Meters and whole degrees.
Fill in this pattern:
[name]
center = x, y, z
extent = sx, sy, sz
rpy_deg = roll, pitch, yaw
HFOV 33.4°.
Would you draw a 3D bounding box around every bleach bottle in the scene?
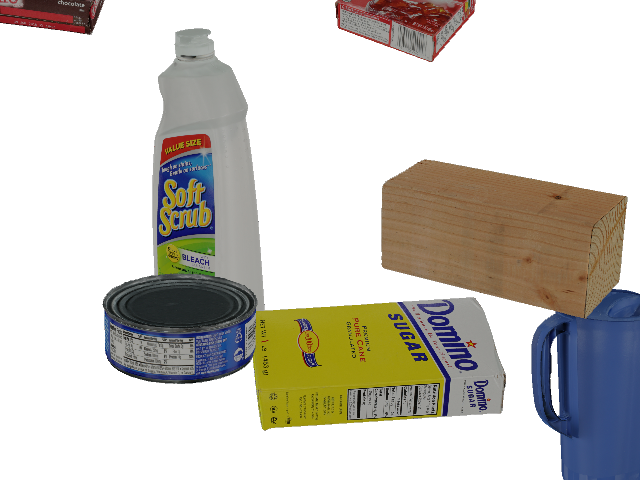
[bleach bottle]
center = -0.102, -0.050, 0.891
extent = 0.103, 0.251, 0.067
rpy_deg = 14, 28, 32

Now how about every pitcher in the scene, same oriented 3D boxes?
[pitcher]
center = 0.343, 0.188, 1.305
extent = 0.149, 0.243, 0.144
rpy_deg = 4, 14, 22

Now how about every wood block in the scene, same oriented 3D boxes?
[wood block]
center = 0.168, -0.007, 0.998
extent = 0.206, 0.090, 0.090
rpy_deg = 14, 27, 31

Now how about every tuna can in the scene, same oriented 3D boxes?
[tuna can]
center = -0.078, 0.048, 0.600
extent = 0.086, 0.034, 0.086
rpy_deg = 2, 18, -1

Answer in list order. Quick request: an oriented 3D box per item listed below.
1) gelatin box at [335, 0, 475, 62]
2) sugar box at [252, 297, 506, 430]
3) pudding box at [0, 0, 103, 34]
[gelatin box]
center = 0.067, -0.185, 0.842
extent = 0.089, 0.030, 0.073
rpy_deg = 25, 54, 22
[sugar box]
center = 0.039, 0.088, 0.784
extent = 0.176, 0.048, 0.093
rpy_deg = -6, 36, -3
[pudding box]
center = -0.230, -0.221, 0.913
extent = 0.090, 0.039, 0.113
rpy_deg = 7, 36, -5
